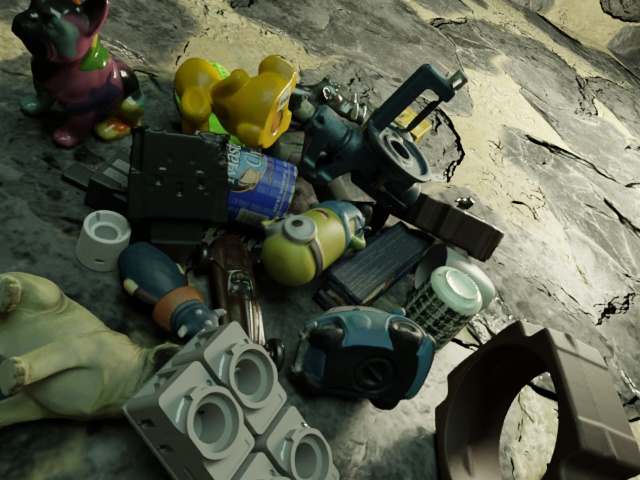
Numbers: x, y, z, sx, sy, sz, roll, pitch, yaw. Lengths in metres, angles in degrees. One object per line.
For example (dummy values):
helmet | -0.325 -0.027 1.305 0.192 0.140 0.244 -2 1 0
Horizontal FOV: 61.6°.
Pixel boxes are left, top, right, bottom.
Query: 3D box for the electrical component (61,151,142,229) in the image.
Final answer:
electrical component | -0.259 -0.073 0.675 0.119 0.047 0.075 31 39 -3

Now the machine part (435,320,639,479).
machine part | 0.217 0.206 0.569 0.087 0.201 0.201 22 40 -15

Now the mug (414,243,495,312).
mug | 0.206 0.060 0.820 0.107 0.080 0.110 30 18 -13

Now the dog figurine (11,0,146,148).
dog figurine | -0.293 -0.232 0.684 0.108 0.219 0.191 48 43 13

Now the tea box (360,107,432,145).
tea box | 0.148 -0.211 1.037 0.098 0.068 0.169 39 26 7

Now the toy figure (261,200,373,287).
toy figure | 0.002 -0.002 0.688 0.180 0.082 0.089 -22 94 -51

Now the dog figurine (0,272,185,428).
dog figurine | -0.211 0.100 0.504 0.190 0.121 0.172 9 46 -46

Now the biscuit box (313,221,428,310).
biscuit box | 0.078 0.042 0.761 0.063 0.059 0.202 43 41 15

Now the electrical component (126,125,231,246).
electrical component | -0.164 -0.061 0.624 0.115 0.134 0.058 1 3 -18

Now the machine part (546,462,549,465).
machine part | 0.329 0.329 0.638 0.139 0.039 0.084 32 33 17

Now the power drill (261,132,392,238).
power drill | 0.032 -0.102 0.868 0.232 0.086 0.207 -3 55 -36

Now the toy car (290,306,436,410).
toy car | 0.045 0.126 0.634 0.162 0.109 0.103 8 22 -11

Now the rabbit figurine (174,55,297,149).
rabbit figurine | -0.140 -0.197 0.780 0.173 0.121 0.162 30 62 6

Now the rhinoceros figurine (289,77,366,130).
rhinoceros figurine | -0.014 -0.238 0.945 0.190 0.112 0.073 16 29 -6

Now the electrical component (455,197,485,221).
electrical component | 0.268 -0.032 0.971 0.078 0.045 0.102 27 40 -4

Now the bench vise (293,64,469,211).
bench vise | 0.087 -0.153 0.730 0.223 0.240 0.129 42 32 -10

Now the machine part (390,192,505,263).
machine part | 0.196 -0.026 0.851 0.179 0.056 0.179 26 6 -3

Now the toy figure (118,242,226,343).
toy figure | -0.159 0.061 0.576 0.064 0.057 0.155 -39 61 -18

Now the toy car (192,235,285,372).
toy car | -0.096 0.073 0.626 0.089 0.053 0.202 11 42 -28
